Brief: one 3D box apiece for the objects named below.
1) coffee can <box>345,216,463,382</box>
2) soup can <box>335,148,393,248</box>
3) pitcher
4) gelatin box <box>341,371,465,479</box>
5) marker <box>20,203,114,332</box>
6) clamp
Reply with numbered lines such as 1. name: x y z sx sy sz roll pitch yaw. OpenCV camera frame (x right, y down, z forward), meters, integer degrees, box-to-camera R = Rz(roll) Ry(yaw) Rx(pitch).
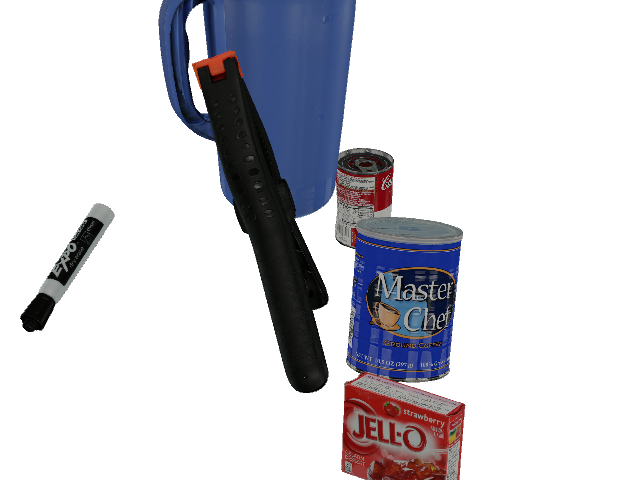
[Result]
1. coffee can: 0.081 0.055 1.036 0.103 0.140 0.103 4 11 -1
2. soup can: 0.050 -0.048 1.253 0.068 0.102 0.068 0 29 0
3. pitcher: -0.046 -0.138 0.924 0.149 0.243 0.145 9 39 9
4. gelatin box: 0.058 0.143 0.773 0.089 0.073 0.030 14 21 32
5. marker: -0.193 0.021 0.815 0.020 0.121 0.020 16 -37 13
6. clamp: -0.034 -0.019 0.699 0.036 0.210 0.164 -18 8 4
